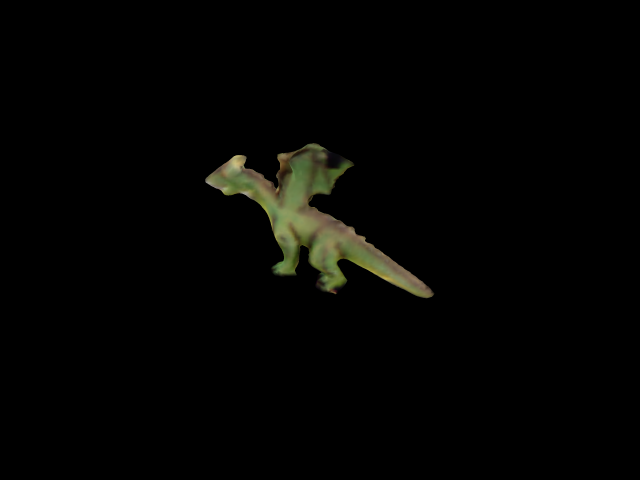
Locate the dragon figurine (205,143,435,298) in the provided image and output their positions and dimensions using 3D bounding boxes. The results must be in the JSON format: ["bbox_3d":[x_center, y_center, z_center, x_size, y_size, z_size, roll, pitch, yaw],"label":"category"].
[{"bbox_3d":[0.003,-0.043,0.850,0.411,0.237,0.125,14,45,15],"label":"dragon figurine"}]
